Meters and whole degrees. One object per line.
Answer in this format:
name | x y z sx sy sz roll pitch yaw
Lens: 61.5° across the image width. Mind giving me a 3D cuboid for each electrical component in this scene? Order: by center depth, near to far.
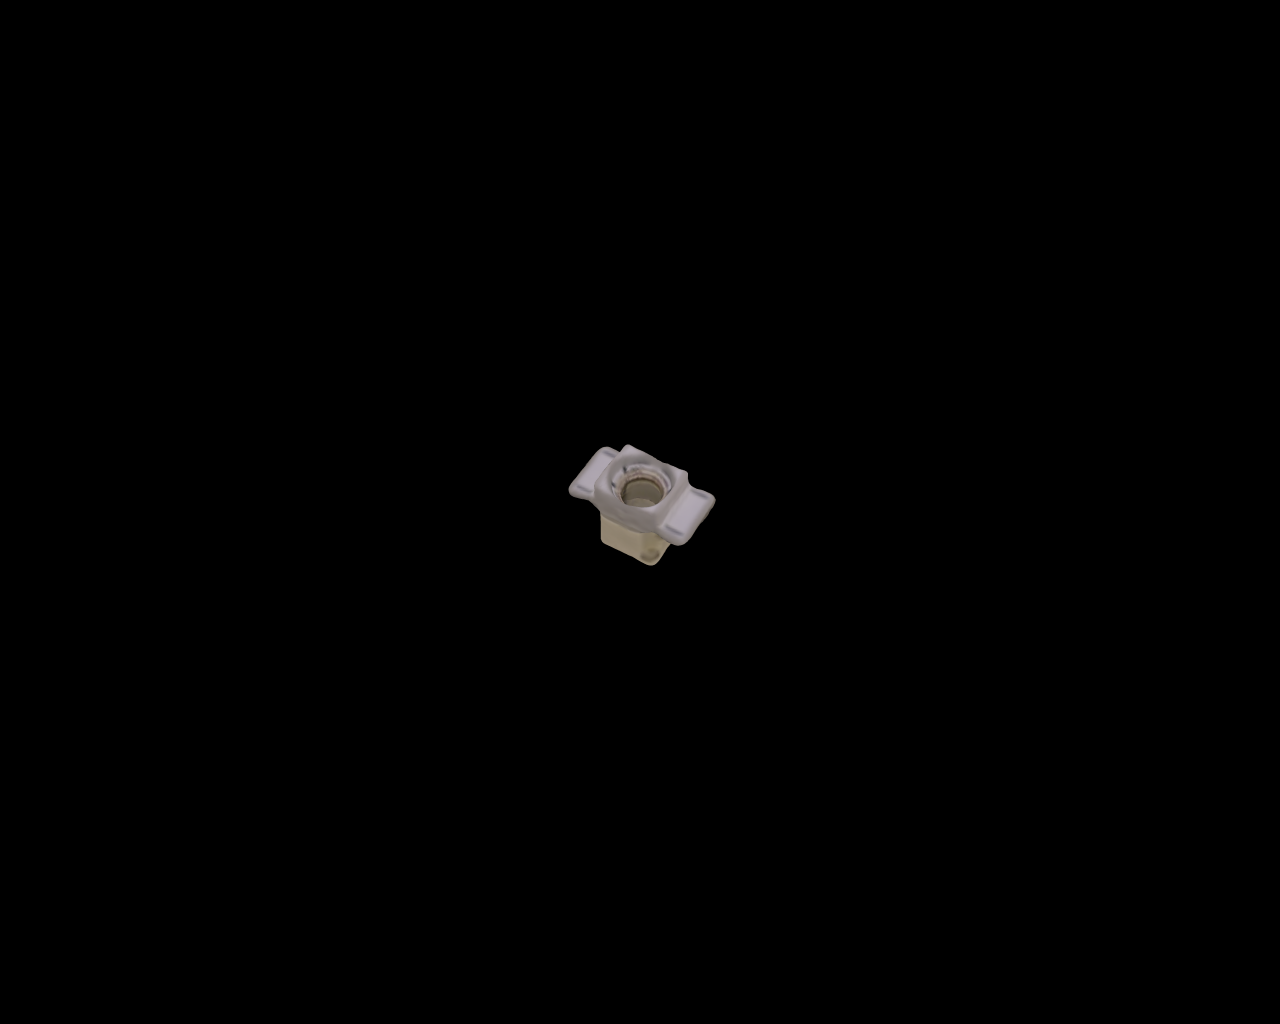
electrical component | 0.001 -0.003 0.650 0.081 0.042 0.063 27 -33 19
